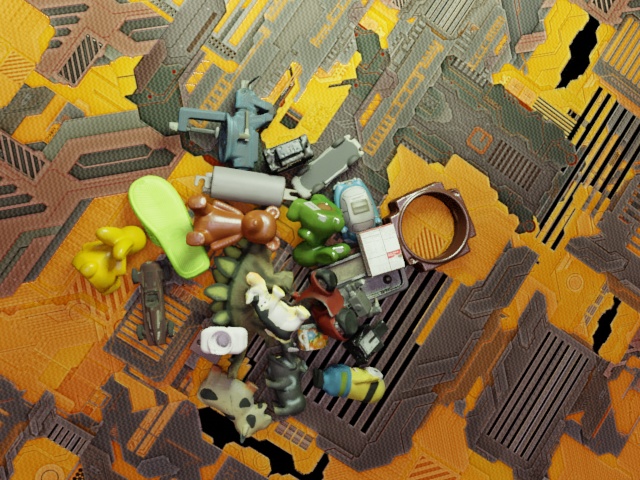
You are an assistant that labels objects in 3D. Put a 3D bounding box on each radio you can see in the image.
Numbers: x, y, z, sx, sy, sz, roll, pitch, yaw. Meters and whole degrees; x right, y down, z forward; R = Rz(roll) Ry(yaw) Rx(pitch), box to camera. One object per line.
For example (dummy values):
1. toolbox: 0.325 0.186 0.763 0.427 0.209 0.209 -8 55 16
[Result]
1. radio: 0.096 0.099 1.334 0.230 0.073 0.131 -21 92 -7

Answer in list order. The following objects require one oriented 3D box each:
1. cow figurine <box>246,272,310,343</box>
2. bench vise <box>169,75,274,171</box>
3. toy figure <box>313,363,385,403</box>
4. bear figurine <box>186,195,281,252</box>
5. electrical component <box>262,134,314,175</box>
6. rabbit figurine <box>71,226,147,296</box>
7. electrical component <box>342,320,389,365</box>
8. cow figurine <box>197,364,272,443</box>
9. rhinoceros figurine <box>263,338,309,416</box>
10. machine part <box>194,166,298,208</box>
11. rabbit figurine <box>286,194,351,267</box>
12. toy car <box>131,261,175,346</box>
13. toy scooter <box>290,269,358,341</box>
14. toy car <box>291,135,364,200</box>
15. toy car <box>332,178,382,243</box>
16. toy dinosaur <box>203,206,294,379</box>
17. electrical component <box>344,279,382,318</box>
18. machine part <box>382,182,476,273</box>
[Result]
1. cow figurine: -0.113 0.150 1.198 0.167 0.068 0.098 38 91 4
2. bench vise: -0.231 -0.277 1.265 0.240 0.129 0.223 3 98 -20
3. toy figure: 0.072 0.353 1.326 0.180 0.082 0.089 6 108 -16
4. bear figurine: -0.189 -0.032 1.211 0.196 0.132 0.120 3 83 4
5. electrical component: -0.077 -0.201 1.283 0.115 0.134 0.058 -25 91 -9
6. rabbit figurine: -0.475 0.023 1.228 0.173 0.162 0.122 -40 83 -24
7. electrical component: 0.119 0.248 1.345 0.075 0.048 0.119 52 50 -7
8. cow figurine: -0.202 0.393 1.283 0.195 0.085 0.127 32 81 -8
9. rhinoceros figurine: -0.080 0.334 1.306 0.112 0.073 0.190 -9 91 -7
10. machine part: -0.170 -0.124 1.263 0.243 0.079 0.079 8 88 -10
11. rabbit figurine: -0.003 -0.004 1.296 0.159 0.121 0.170 31 121 21
12. toy car: -0.396 0.151 1.275 0.089 0.053 0.202 -3 89 -11
13. toy scooter: 0.002 0.155 1.247 0.135 0.075 0.183 -14 107 34
14. toy car: 0.019 -0.181 1.337 0.202 0.056 0.073 -39 88 -8
15. toy car: 0.093 -0.074 1.323 0.109 0.103 0.161 -14 93 -9
16. toy dinosaur: -0.163 0.092 1.282 0.199 0.105 0.471 16 75 -5
17. electrical component: 0.102 0.138 1.267 0.045 0.078 0.102 -30 90 17
18. machine part: 0.275 -0.033 1.357 0.201 0.087 0.201 -23 94 -8
